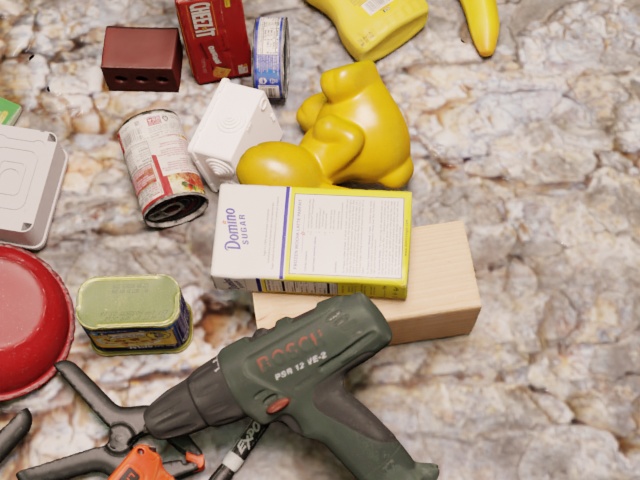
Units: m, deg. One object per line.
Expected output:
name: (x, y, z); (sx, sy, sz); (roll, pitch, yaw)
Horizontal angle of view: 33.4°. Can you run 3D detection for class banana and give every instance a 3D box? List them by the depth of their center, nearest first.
banana: (0.146, -0.289, 1.181); (0.069, 0.037, 0.198); (-41, 72, 5)

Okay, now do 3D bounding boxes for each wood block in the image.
wood block: (0.040, 0.051, 1.019); (0.206, 0.090, 0.091); (-9, 69, -3)

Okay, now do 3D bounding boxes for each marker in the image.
marker: (-0.067, 0.188, 1.004); (0.020, 0.020, 0.121); (33, 72, 12)

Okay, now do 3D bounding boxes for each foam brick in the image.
foam brick: (-0.187, -0.192, 1.134); (0.078, 0.053, 0.051); (1, 69, 2)

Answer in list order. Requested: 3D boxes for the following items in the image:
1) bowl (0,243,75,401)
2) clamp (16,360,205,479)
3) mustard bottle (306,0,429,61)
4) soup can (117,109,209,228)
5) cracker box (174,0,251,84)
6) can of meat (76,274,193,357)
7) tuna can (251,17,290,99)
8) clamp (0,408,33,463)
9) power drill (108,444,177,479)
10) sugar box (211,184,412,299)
bowl: (-0.308, 0.068, 1.004); (0.162, 0.055, 0.162); (8, 65, -19)
clamp: (-0.189, 0.178, 0.998); (0.171, 0.039, 0.120); (7, 77, -3)
mustard bottle: (0.025, -0.287, 1.166); (0.096, 0.058, 0.192); (-36, 73, -10)
soup can: (-0.160, -0.073, 1.079); (0.068, 0.068, 0.102); (-18, 70, -7)
cracker box: (-0.127, -0.296, 1.114); (0.072, 0.164, 0.214); (-12, 69, -3)
can of meat: (-0.176, 0.071, 1.015); (0.102, 0.084, 0.057); (-3, 69, -1)
tuna can: (-0.051, -0.190, 1.115); (0.034, 0.086, 0.086); (1, 69, 2)
clamp: (-0.344, 0.238, 0.952); (0.164, 0.036, 0.210); (0, 73, -5)
power drill: (-0.122, 0.280, 0.908); (0.187, 0.057, 0.184); (36, 52, 2)
sugar box: (-0.006, 0.001, 0.967); (0.176, 0.048, 0.093); (2, 68, 6)
